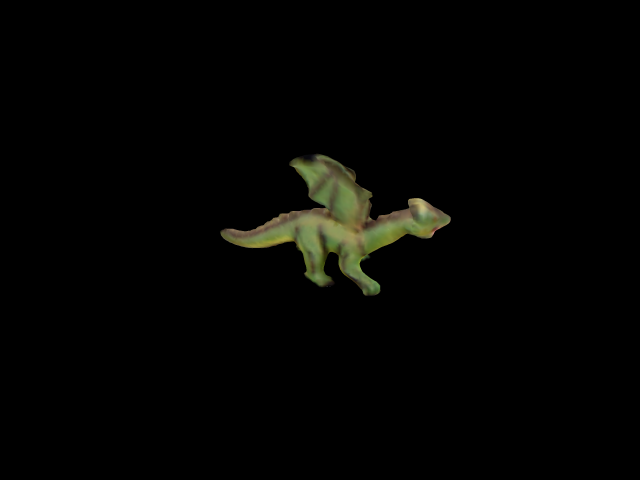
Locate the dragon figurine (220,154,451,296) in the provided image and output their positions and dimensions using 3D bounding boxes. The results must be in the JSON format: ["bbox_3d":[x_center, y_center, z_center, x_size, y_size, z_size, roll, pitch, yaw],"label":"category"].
[{"bbox_3d":[0.003,-0.043,0.850,0.411,0.237,0.125,11,41,13],"label":"dragon figurine"}]
